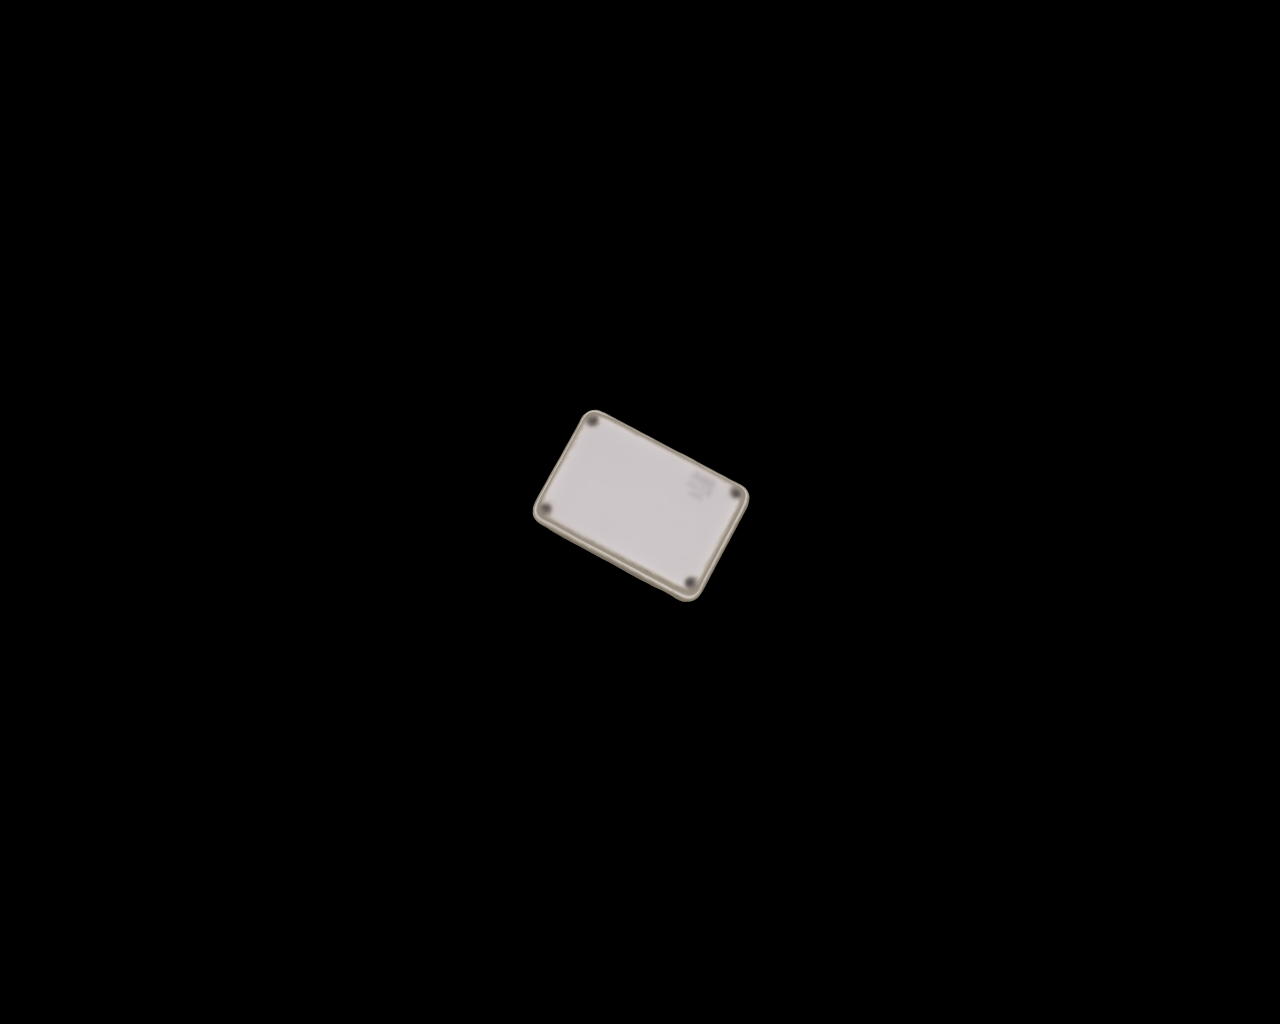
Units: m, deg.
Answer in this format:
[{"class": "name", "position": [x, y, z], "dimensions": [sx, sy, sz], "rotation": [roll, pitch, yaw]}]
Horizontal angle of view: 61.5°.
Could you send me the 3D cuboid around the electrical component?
[{"class": "electrical component", "position": [0.001, -0.003, 0.650], "dimensions": [0.113, 0.078, 0.057], "rotation": [28, -7, 4]}]
